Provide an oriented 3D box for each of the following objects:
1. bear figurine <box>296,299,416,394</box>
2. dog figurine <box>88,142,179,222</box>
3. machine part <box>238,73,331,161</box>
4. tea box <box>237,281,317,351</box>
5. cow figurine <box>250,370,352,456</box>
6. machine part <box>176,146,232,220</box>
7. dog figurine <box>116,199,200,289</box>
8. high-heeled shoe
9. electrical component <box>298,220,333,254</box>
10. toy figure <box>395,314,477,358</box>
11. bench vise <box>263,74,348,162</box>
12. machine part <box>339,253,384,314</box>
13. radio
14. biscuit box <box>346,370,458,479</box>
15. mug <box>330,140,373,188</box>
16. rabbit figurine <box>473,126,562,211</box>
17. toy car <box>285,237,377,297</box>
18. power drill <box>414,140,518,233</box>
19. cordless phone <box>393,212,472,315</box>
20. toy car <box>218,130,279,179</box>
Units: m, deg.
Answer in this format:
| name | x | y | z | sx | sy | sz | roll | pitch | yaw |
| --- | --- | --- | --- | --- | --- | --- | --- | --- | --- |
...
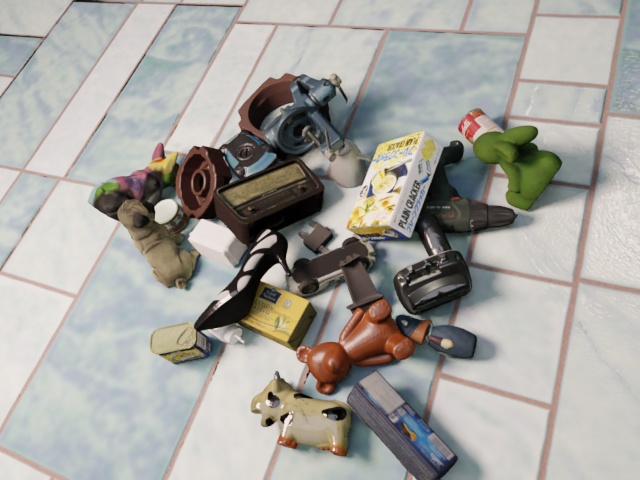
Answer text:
| name | x | y | z | sx | sy | sz | roll | pitch | yaw |
| --- | --- | --- | --- | --- | --- | --- | --- | --- | --- |
| bear figurine | 0.059 | 0.203 | 1.003 | 0.196 | 0.132 | 0.120 | -28 | 85 | -7 |
| dog figurine | -0.443 | -0.146 | 1.328 | 0.109 | 0.191 | 0.219 | 27 | 87 | 34 |
| machine part | -0.089 | -0.313 | 1.366 | 0.201 | 0.087 | 0.201 | 31 | 72 | 28 |
| tea box | -0.105 | 0.149 | 1.116 | 0.170 | 0.068 | 0.098 | 18 | 67 | 26 |
| cow figurine | -0.037 | 0.318 | 0.990 | 0.195 | 0.085 | 0.127 | 5 | 62 | 16 |
| machine part | -0.278 | -0.136 | 1.288 | 0.179 | 0.056 | 0.179 | -2 | 87 | 46 |
| dog figurine | -0.369 | 0.012 | 1.201 | 0.121 | 0.190 | 0.172 | -43 | 60 | -9 |
| high-heeled shoe | -0.167 | 0.072 | 1.095 | 0.249 | 0.086 | 0.145 | -30 | 51 | -9 |
| electrical component | -0.002 | -0.004 | 1.200 | 0.063 | 0.021 | 0.094 | -46 | 58 | -12 |
| toy figure | 0.213 | 0.179 | 1.007 | 0.155 | 0.064 | 0.058 | 14 | 72 | 22 |
| bench vise | -0.010 | -0.261 | 1.198 | 0.224 | 0.128 | 0.241 | -34 | 51 | -4 |
| machine part | 0.080 | 0.096 | 1.077 | 0.084 | 0.039 | 0.138 | -19 | 94 | 12 |
| radio | -0.110 | -0.090 | 1.209 | 0.229 | 0.073 | 0.131 | -26 | 56 | -23 |
| biscuit box | 0.138 | 0.324 | 0.926 | 0.059 | 0.062 | 0.203 | -23 | 56 | -37 |
| mug | 0.071 | -0.177 | 1.227 | 0.110 | 0.107 | 0.081 | 10 | 66 | 23 |
| rabbit figurine | 0.385 | -0.159 | 1.083 | 0.170 | 0.159 | 0.121 | 35 | 83 | 14 |
| toy car | 0.023 | 0.057 | 1.139 | 0.202 | 0.056 | 0.074 | -23 | 51 | 2 |
| power drill | 0.285 | -0.106 | 1.147 | 0.232 | 0.086 | 0.207 | -9 | 66 | 15 |
| cordless phone | 0.203 | 0.040 | 1.056 | 0.147 | 0.088 | 0.184 | -22 | 68 | 3 |
| toy car | -0.169 | -0.188 | 1.306 | 0.109 | 0.102 | 0.162 | -42 | 55 | -12 |
